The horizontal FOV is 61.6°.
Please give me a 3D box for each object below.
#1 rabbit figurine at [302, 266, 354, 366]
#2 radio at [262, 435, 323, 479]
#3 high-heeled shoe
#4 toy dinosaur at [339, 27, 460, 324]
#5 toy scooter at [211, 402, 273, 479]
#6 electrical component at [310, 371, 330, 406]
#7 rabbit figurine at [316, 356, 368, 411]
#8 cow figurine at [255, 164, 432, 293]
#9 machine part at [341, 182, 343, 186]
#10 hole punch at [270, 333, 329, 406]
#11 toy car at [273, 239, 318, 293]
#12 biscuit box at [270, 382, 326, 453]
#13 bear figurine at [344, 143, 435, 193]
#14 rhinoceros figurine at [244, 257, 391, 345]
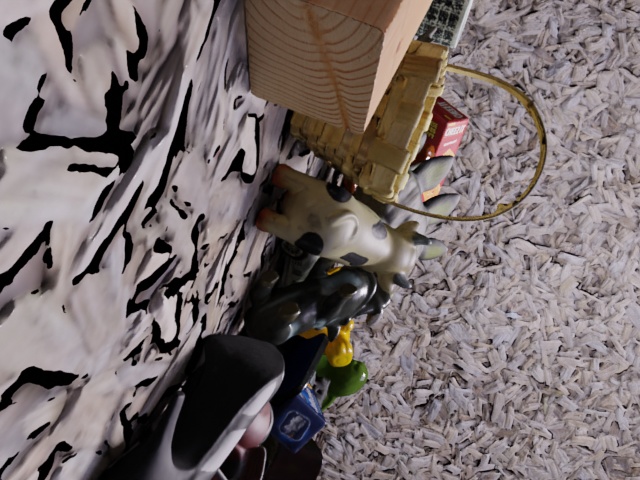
[{"bbox_3d":[0.005,0.108,0.899,0.173,0.122,0.162,75,31,-45],"label":"rabbit figurine"},{"bbox_3d":[-0.077,0.329,0.804,0.131,0.073,0.230,-65,-167,-7],"label":"radio"},{"bbox_3d":[-0.104,0.173,0.482,0.145,0.086,0.248,-68,165,6],"label":"high-heeled shoe"},{"bbox_3d":[0.095,-0.044,0.751,0.198,0.105,0.470,-26,137,-24],"label":"toy dinosaur"},{"bbox_3d":[-0.106,0.211,0.545,0.135,0.075,0.184,56,29,-44],"label":"toy scooter"},{"bbox_3d":[-0.047,0.261,0.935,0.134,0.115,0.058,105,9,-48],"label":"electrical component"},{"bbox_3d":[0.002,0.254,1.027,0.121,0.170,0.159,-33,143,-74],"label":"rabbit figurine"},{"bbox_3d":[0.036,-0.007,0.569,0.194,0.127,0.085,25,91,-60],"label":"cow figurine"},{"bbox_3d":[0.113,-0.142,1.007,0.201,0.087,0.201,-33,142,-75],"label":"machine part"},{"bbox_3d":[-0.067,0.149,0.693,0.116,0.092,0.142,-38,-166,36],"label":"hole punch"},{"bbox_3d":[-0.020,0.027,0.706,0.201,0.056,0.073,103,13,-48],"label":"toy car"},{"bbox_3d":[-0.047,0.217,0.752,0.059,0.062,0.203,-44,-170,-3],"label":"biscuit box"},{"bbox_3d":[0.078,-0.076,0.851,0.120,0.132,0.195,5,106,-50],"label":"bear figurine"},{"bbox_3d":[0.004,0.078,0.642,0.190,0.073,0.112,-12,133,-31],"label":"rhinoceros figurine"}]
